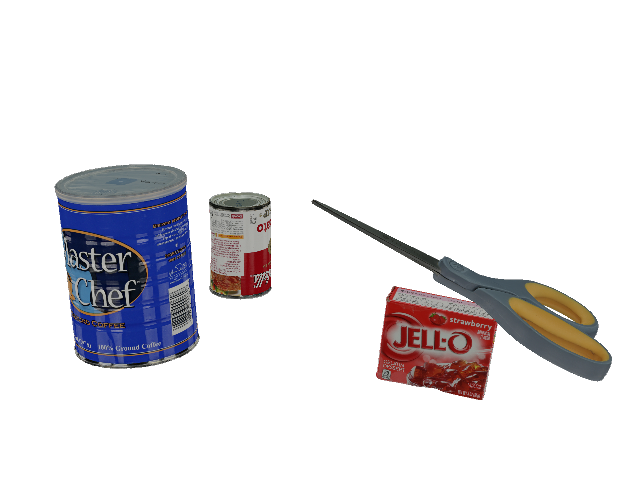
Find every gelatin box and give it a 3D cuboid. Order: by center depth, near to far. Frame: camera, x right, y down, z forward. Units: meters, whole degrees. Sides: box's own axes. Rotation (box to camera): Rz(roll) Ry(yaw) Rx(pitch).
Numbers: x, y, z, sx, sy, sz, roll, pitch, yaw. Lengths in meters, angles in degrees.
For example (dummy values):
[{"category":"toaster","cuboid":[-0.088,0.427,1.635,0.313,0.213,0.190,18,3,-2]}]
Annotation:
[{"category":"gelatin box","cuboid":[0.093,0.082,0.853,0.089,0.073,0.030,11,24,11]}]

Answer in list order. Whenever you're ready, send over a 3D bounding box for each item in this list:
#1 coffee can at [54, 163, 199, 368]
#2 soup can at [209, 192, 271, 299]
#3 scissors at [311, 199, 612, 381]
[{"category":"coffee can","cuboid":[-0.153,0.018,0.858,0.103,0.140,0.103,-2,17,1]},{"category":"soup can","cuboid":[-0.087,0.004,1.155,0.068,0.102,0.068,1,17,0]},{"category":"scissors","cuboid":[0.095,0.021,0.667,0.202,0.016,0.096,34,23,18]}]
